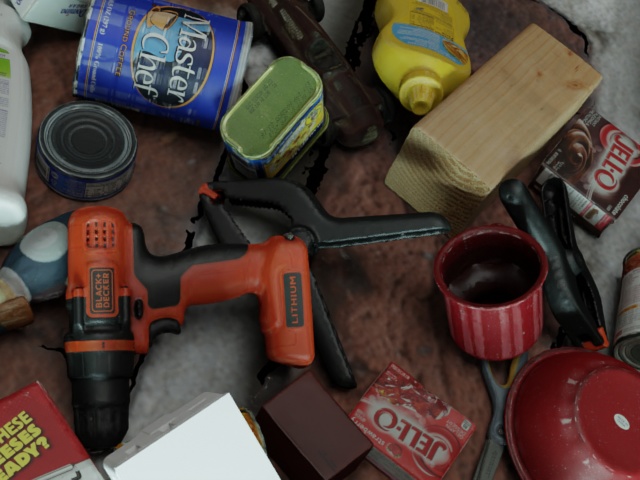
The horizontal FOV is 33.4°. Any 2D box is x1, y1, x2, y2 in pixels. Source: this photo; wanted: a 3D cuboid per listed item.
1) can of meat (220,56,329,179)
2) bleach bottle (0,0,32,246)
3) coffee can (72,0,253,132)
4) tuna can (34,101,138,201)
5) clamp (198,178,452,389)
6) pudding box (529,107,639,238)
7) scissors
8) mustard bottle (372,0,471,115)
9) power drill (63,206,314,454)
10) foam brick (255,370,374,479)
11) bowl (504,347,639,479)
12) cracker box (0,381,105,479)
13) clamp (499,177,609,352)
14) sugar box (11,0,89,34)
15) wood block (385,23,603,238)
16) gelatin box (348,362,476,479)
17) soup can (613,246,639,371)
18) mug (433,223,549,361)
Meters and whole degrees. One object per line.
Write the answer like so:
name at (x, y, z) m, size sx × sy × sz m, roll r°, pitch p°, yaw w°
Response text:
can of meat at (-0.039, -0.102, 0.931) m, size 0.057 × 0.084 × 0.102 m, roll 38°, pitch 80°, yaw 10°
bleach bottle at (-0.283, -0.118, 0.901) m, size 0.102 × 0.068 × 0.251 m, roll 9°, pitch 54°, yaw -13°
coffee can at (-0.139, -0.160, 0.947) m, size 0.140 × 0.103 × 0.102 m, roll 13°, pitch 56°, yaw -9°
tuna can at (-0.200, -0.078, 0.916) m, size 0.086 × 0.034 × 0.086 m, roll 8°, pitch 56°, yaw -13°
clamp at (-0.006, 0.001, 0.898) m, size 0.210 × 0.036 × 0.164 m, roll 37°, pitch 83°, yaw 15°
pudding box at (0.271, -0.068, 1.054) m, size 0.090 × 0.039 × 0.113 m, roll 38°, pitch 55°, yaw 9°
scissors at (0.168, 0.160, 0.890) m, size 0.096 × 0.016 × 0.201 m, roll 15°, pitch 55°, yaw -8°
mustard bottle at (0.099, -0.181, 1.033) m, size 0.096 × 0.058 × 0.191 m, roll 21°, pitch 39°, yaw -11°
power drill at (-0.100, 0.065, 0.816) m, size 0.187 × 0.057 × 0.184 m, roll 0°, pitch 84°, yaw -19°
foam brick at (-0.008, 0.152, 0.819) m, size 0.052 × 0.051 × 0.078 m, roll -32°, pitch 72°, yaw -30°
bowl at (0.234, 0.156, 0.876) m, size 0.162 × 0.055 × 0.162 m, roll 9°, pitch 62°, yaw -18°
cracker box at (-0.201, 0.226, 0.700) m, size 0.163 × 0.072 × 0.214 m, roll -29°, pitch 69°, yaw -31°
clamp at (0.220, 0.016, 0.965) m, size 0.120 × 0.039 × 0.171 m, roll -23°, pitch 91°, yaw -52°
sugar box at (-0.272, -0.271, 0.988) m, size 0.176 × 0.048 × 0.093 m, roll 52°, pitch 23°, yaw 19°
wood block at (0.166, -0.107, 1.015) m, size 0.090 × 0.091 × 0.205 m, roll 41°, pitch 56°, yaw 10°
gelatin box at (0.070, 0.153, 0.855) m, size 0.089 × 0.030 × 0.073 m, roll 37°, pitch 55°, yaw 8°
soup can at (0.303, 0.063, 0.962) m, size 0.068 × 0.069 × 0.102 m, roll 21°, pitch 55°, yaw -4°
mug at (0.148, 0.039, 0.908) m, size 0.093 × 0.081 × 0.117 m, roll -1°, pitch 47°, yaw 13°
